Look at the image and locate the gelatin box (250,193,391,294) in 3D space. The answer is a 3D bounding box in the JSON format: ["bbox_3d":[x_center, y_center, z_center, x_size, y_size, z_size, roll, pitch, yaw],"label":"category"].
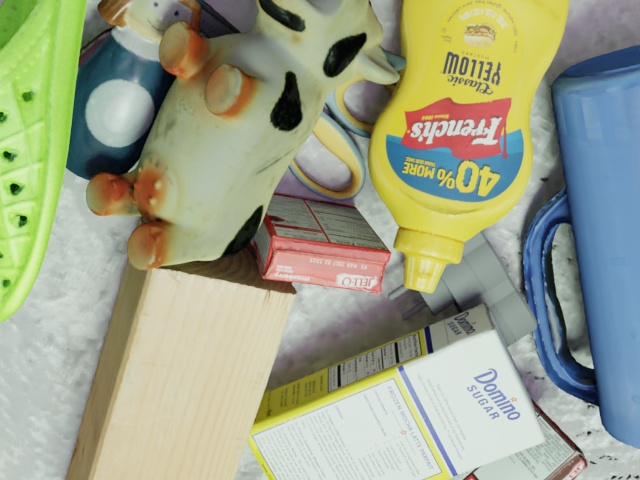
[{"bbox_3d":[-0.004,0.001,0.654,0.073,0.089,0.030,8,109,-16],"label":"gelatin box"}]

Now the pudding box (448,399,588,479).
[{"bbox_3d":[0.113,0.156,0.740,0.113,0.090,0.039,-41,144,0],"label":"pudding box"}]

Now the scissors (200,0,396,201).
[{"bbox_3d":[-0.018,-0.112,0.646,0.096,0.016,0.201,-34,115,0],"label":"scissors"}]

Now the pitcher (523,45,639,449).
[{"bbox_3d":[0.213,0.003,0.680,0.149,0.145,0.243,-17,103,-5],"label":"pitcher"}]

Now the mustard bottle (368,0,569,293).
[{"bbox_3d":[0.079,-0.063,0.630,0.096,0.058,0.191,13,89,1],"label":"mustard bottle"}]

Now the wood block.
[{"bbox_3d":[-0.094,0.100,0.676,0.090,0.090,0.206,13,108,-18],"label":"wood block"}]

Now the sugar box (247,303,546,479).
[{"bbox_3d":[0.047,0.118,0.695,0.176,0.048,0.093,-24,111,8],"label":"sugar box"}]
